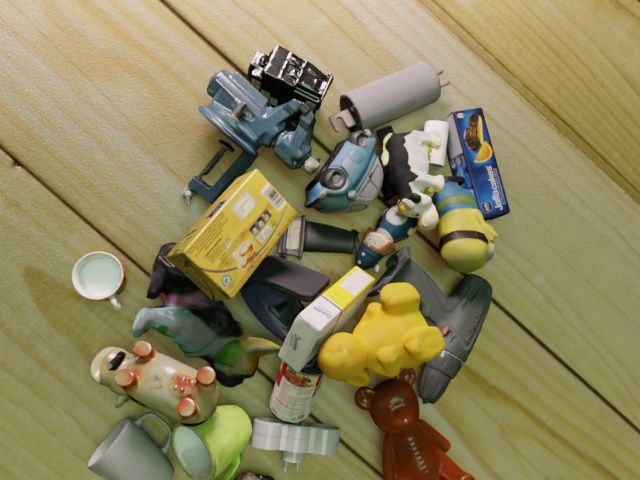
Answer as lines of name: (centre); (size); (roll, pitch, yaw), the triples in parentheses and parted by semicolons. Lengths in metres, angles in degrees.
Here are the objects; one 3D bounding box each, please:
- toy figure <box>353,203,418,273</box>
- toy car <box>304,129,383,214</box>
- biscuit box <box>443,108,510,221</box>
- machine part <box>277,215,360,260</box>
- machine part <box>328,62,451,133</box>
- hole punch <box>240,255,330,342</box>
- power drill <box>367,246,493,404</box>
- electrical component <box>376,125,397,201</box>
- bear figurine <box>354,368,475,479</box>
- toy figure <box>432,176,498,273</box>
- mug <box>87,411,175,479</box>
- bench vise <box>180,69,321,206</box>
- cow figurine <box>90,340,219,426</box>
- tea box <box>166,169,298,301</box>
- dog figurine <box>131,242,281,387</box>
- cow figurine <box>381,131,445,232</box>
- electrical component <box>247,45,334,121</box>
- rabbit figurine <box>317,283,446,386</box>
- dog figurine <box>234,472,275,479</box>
toy figure: (0.114, -0.011, 0.921); (0.154, 0.064, 0.057); (-45, 123, -18)
toy car: (0.051, -0.100, 0.900); (0.103, 0.109, 0.161); (39, 71, -13)
biscuit box: (0.279, -0.133, 0.973); (0.063, 0.059, 0.202); (-12, 84, -14)
machine part: (-0.002, -0.003, 0.905); (0.139, 0.039, 0.084); (4, 72, -10)
machine part: (0.124, -0.251, 0.950); (0.243, 0.079, 0.079); (-25, 87, -14)
hole punch: (-0.060, 0.086, 0.836); (0.116, 0.142, 0.092); (25, 112, 13)
power drill: (0.174, 0.127, 0.900); (0.207, 0.086, 0.232); (38, 77, 1)
electrical component: (0.127, -0.136, 0.947); (0.075, 0.048, 0.119); (-24, 86, -16)
bear figurine: (0.142, 0.306, 0.826); (0.120, 0.132, 0.195); (-23, 105, -10)
toy figure: (0.233, -0.026, 0.913); (0.089, 0.082, 0.180); (-11, 58, -2)
mug: (-0.260, 0.314, 0.783); (0.107, 0.081, 0.109); (47, 63, -13)
bench vise: (-0.123, -0.143, 0.865); (0.223, 0.129, 0.240); (41, 96, -13)
cow figurine: (-0.232, 0.199, 0.753); (0.195, 0.127, 0.085); (17, 56, 14)
tea box: (-0.122, -0.007, 0.766); (0.098, 0.068, 0.169); (49, 60, -19)
dog figurine: (-0.160, 0.116, 0.819); (0.219, 0.108, 0.191); (18, 76, -13)
cow figurine: (0.150, -0.097, 0.882); (0.098, 0.068, 0.167); (3, 74, -10)
electrical component: (-0.055, -0.258, 0.894); (0.134, 0.115, 0.058); (26, 74, -9)
rabbit figurine: (0.067, 0.152, 0.788); (0.173, 0.162, 0.122); (-17, 72, -30)
dog figurine: (-0.052, 0.427, 0.761); (0.190, 0.172, 0.121); (46, 64, -9)
